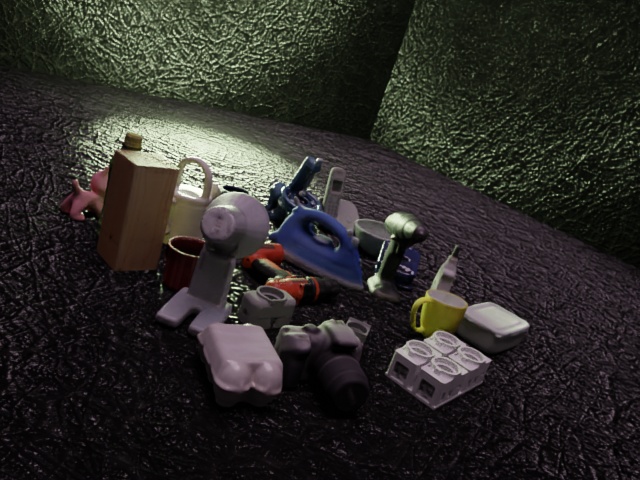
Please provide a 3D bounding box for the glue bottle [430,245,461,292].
[{"bbox_3d":[0.285,0.091,1.312,0.037,0.173,0.078,19,18,1],"label":"glue bottle"}]

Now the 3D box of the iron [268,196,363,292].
[{"bbox_3d":[0.012,0.005,1.350,0.257,0.141,0.119,26,20,23],"label":"iron"}]

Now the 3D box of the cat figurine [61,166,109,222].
[{"bbox_3d":[-0.483,-0.108,1.235,0.067,0.118,0.128,28,20,27],"label":"cat figurine"}]

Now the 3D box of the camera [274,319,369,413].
[{"bbox_3d":[0.012,0.189,0.875,0.143,0.101,0.136,10,20,-23],"label":"camera"}]

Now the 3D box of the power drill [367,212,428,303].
[{"bbox_3d":[0.181,0.032,1.325,0.076,0.208,0.229,15,18,-9],"label":"power drill"}]

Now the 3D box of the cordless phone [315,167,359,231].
[{"bbox_3d":[0.064,-0.117,1.688,0.148,0.185,0.093,4,23,-38],"label":"cordless phone"}]

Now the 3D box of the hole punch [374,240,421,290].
[{"bbox_3d":[0.197,0.062,1.445,0.108,0.091,0.101,19,18,2],"label":"hole punch"}]

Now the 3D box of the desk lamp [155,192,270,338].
[{"bbox_3d":[-0.172,0.030,0.979,0.118,0.213,0.203,19,18,2],"label":"desk lamp"}]

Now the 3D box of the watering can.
[{"bbox_3d":[-0.284,-0.089,1.250,0.101,0.194,0.173,18,18,0],"label":"watering can"}]

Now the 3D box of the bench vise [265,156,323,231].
[{"bbox_3d":[-0.073,-0.140,1.563,0.206,0.220,0.122,27,20,26],"label":"bench vise"}]

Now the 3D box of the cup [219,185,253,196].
[{"bbox_3d":[-0.231,-0.081,1.441,0.091,0.095,0.118,30,21,33],"label":"cup"}]

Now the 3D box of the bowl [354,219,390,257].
[{"bbox_3d":[0.167,0.005,1.609,0.167,0.075,0.167,17,18,-5],"label":"bowl"}]

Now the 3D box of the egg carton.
[{"bbox_3d":[-0.117,0.178,0.832,0.107,0.069,0.150,8,21,-29],"label":"egg carton"}]
